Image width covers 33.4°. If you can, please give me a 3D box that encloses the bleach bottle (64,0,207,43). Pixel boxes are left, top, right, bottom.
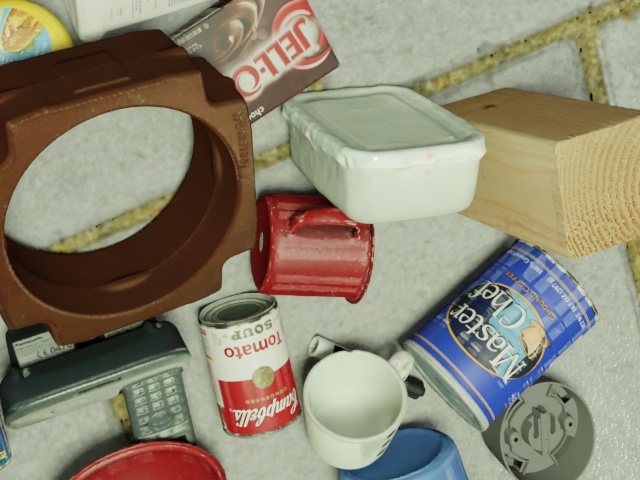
[{"bbox_3d":[-0.063,-0.220,0.774,0.250,0.103,0.068,-17,66,-16],"label":"bleach bottle"}]

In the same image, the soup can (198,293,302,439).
[{"bbox_3d":[-0.057,0.102,0.876,0.068,0.069,0.102,-16,107,-17],"label":"soup can"}]

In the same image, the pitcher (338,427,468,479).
[{"bbox_3d":[0.087,0.298,0.956,0.149,0.145,0.243,-25,107,-27],"label":"pitcher"}]

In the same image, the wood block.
[{"bbox_3d":[0.172,-0.060,0.847,0.090,0.206,0.090,-17,109,-16],"label":"wood block"}]

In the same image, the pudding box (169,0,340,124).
[{"bbox_3d":[-0.053,-0.147,0.832,0.113,0.039,0.090,-34,113,-10],"label":"pudding box"}]

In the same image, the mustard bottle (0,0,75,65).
[{"bbox_3d":[-0.234,-0.128,0.756,0.191,0.058,0.096,14,98,-23],"label":"mustard bottle"}]

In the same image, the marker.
[{"bbox_3d":[0.044,0.114,0.944,0.121,0.020,0.020,26,93,-24],"label":"marker"}]

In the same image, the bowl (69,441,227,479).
[{"bbox_3d":[-0.141,0.239,0.856,0.162,0.055,0.162,-15,130,-19],"label":"bowl"}]

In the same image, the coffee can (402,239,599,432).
[{"bbox_3d":[0.157,0.082,0.933,0.140,0.103,0.102,-42,114,-7],"label":"coffee can"}]

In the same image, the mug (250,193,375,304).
[{"bbox_3d":[-0.006,0.001,0.849,0.081,0.117,0.093,2,73,-16],"label":"mug"}]

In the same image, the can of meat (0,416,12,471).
[{"bbox_3d":[-0.290,0.141,0.803,0.102,0.057,0.084,-16,111,-16],"label":"can of meat"}]
